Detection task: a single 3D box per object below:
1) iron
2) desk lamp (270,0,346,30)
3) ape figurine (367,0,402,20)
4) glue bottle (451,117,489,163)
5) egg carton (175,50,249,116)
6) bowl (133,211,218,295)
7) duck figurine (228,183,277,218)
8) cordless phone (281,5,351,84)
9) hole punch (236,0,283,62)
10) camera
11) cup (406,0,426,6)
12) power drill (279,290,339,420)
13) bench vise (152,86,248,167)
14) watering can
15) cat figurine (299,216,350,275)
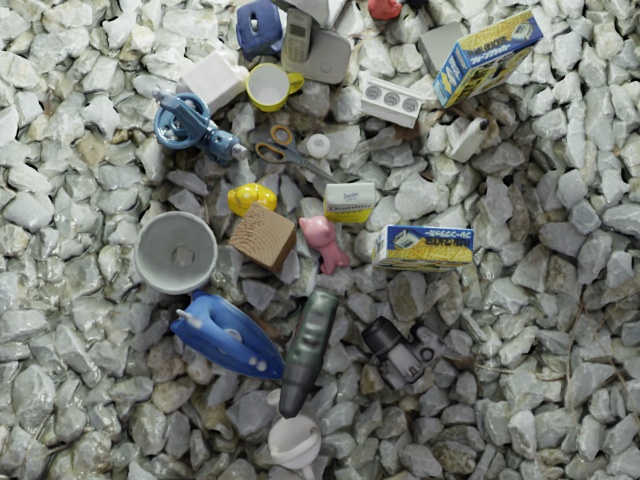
[{"bbox_3d":[-0.169,0.201,1.114,0.258,0.141,0.119,33,83,2],"label":"iron"},{"bbox_3d":[-0.013,-0.518,1.170,0.118,0.213,0.203,27,83,2],"label":"desk lamp"},{"bbox_3d":[0.141,-0.525,1.237,0.076,0.092,0.078,-19,84,-4],"label":"ape figurine"},{"bbox_3d":[0.314,-0.215,1.164,0.037,0.173,0.078,24,83,2],"label":"glue bottle"},{"bbox_3d":[-0.226,-0.330,1.213,0.150,0.069,0.107,-40,86,-6],"label":"egg carton"},{"bbox_3d":[-0.287,0.029,1.165,0.167,0.074,0.167,0,83,-2],"label":"bowl"},{"bbox_3d":[-0.141,-0.085,1.177,0.104,0.086,0.077,4,83,-1],"label":"duck figurine"},{"bbox_3d":[-0.007,-0.404,1.171,0.147,0.185,0.094,13,83,0],"label":"cordless phone"},{"bbox_3d":[-0.129,-0.452,1.220,0.101,0.091,0.109,-10,83,-3],"label":"hole punch"},{"bbox_3d":[0.160,0.210,1.144,0.143,0.101,0.137,-40,86,-6],"label":"camera"},{"bbox_3d":[0.229,-0.548,1.242,0.117,0.095,0.092,20,83,1],"label":"cup"},{"bbox_3d":[-0.024,0.211,1.083,0.075,0.208,0.230,17,83,1],"label":"power drill"},{"bbox_3d":[-0.239,-0.234,1.125,0.207,0.219,0.121,10,83,0],"label":"bench vise"},{"bbox_3d":[-0.052,0.367,1.070,0.173,0.194,0.101,44,84,4],"label":"watering can"},{"bbox_3d":[0.011,0.004,1.155,0.067,0.117,0.128,-31,85,-5],"label":"cat figurine"}]
